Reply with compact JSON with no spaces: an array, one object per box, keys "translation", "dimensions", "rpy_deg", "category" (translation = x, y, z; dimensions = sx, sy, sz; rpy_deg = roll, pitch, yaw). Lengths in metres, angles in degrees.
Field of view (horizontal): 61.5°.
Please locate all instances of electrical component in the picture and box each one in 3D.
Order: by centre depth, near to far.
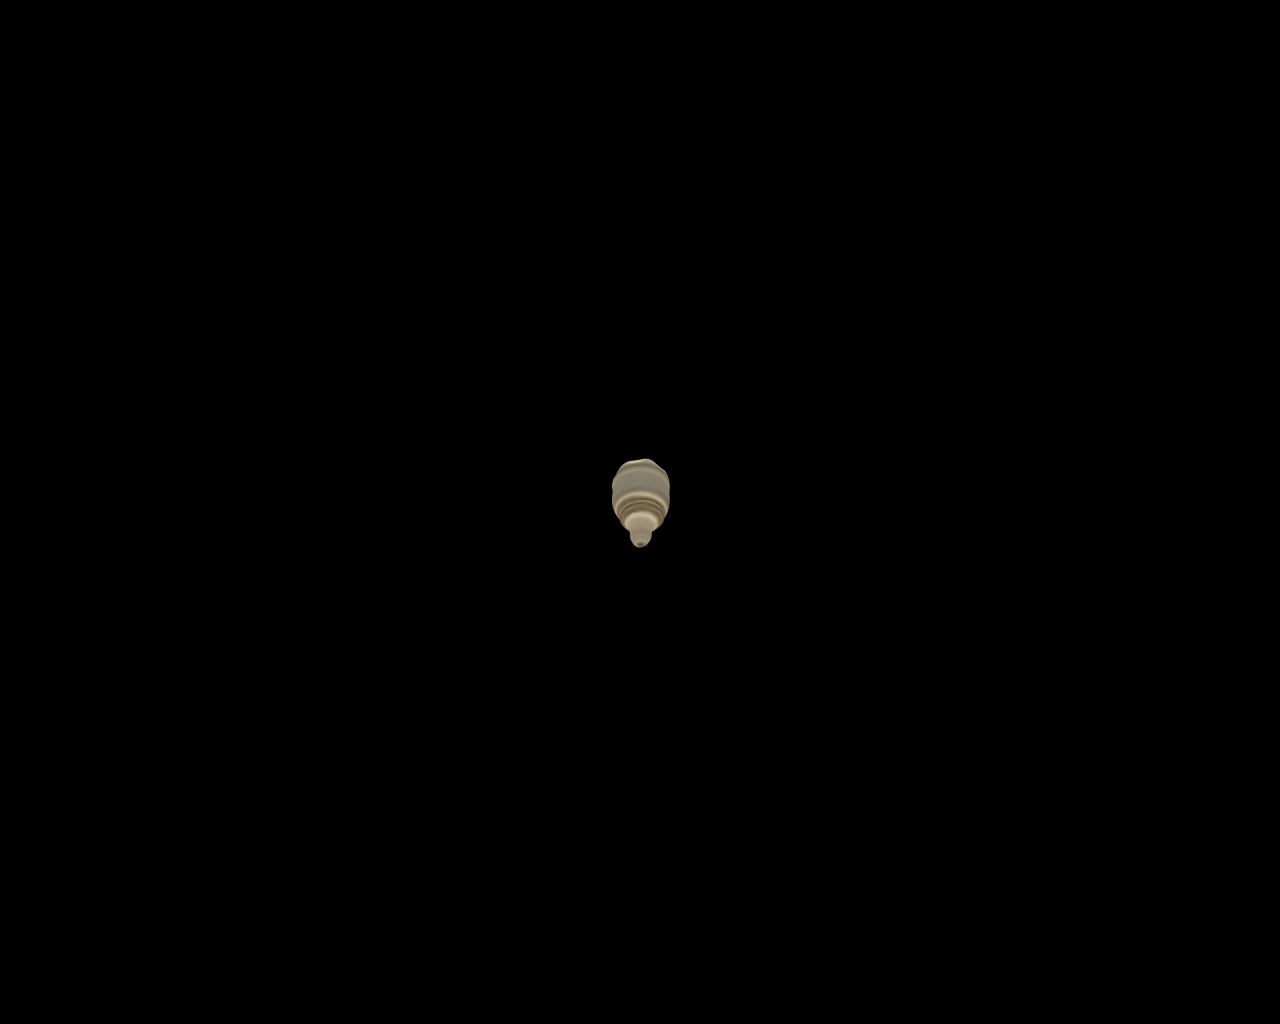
[{"translation":[0.001,-0.003,0.650],"dimensions":[0.035,0.061,0.035],"rpy_deg":[0,-43,0],"category":"electrical component"}]
